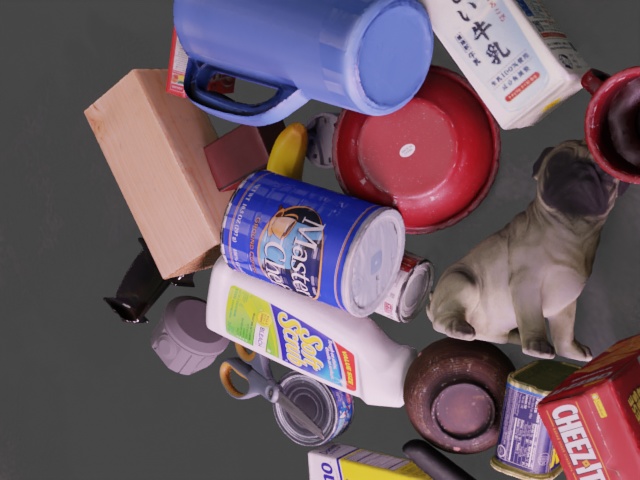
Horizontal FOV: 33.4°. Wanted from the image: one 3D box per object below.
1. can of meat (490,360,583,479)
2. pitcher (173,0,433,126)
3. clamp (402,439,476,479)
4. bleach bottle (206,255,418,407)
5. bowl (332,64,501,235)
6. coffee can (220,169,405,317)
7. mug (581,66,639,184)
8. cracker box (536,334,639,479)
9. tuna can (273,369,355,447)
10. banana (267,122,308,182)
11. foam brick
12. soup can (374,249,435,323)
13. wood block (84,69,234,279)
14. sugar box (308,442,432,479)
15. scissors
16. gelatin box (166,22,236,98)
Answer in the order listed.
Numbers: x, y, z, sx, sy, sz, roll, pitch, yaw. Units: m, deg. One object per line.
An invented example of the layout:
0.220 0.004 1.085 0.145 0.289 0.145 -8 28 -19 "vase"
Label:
0.199 0.159 0.957 0.058 0.101 0.084 14 104 31 "can of meat"
-0.021 -0.185 0.983 0.243 0.144 0.149 27 129 43 "pitcher"
0.167 0.258 0.961 0.210 0.036 0.164 -8 99 32 "clamp"
0.007 0.096 1.081 0.251 0.068 0.103 24 127 18 "bleach bottle"
0.084 -0.084 0.985 0.162 0.055 0.162 1 94 13 "bowl"
-0.006 0.001 0.987 0.140 0.102 0.103 19 108 28 "coffee can"
0.265 -0.103 0.876 0.117 0.081 0.093 39 117 22 "mug"
0.264 0.168 0.846 0.072 0.213 0.164 -27 84 33 "cracker box"
-0.008 0.175 1.136 0.086 0.033 0.086 7 102 33 "tuna can"
-0.025 -0.035 1.082 0.070 0.037 0.198 14 129 35 "banana"
-0.073 -0.091 1.120 0.078 0.052 0.051 -26 84 33 "foam brick"
0.053 0.032 1.050 0.102 0.068 0.068 23 111 28 "soup can"
-0.157 -0.073 1.157 0.091 0.090 0.206 -32 80 33 "wood block"
0.067 0.268 1.084 0.177 0.048 0.093 2 100 39 "sugar box"
-0.049 0.141 1.128 0.202 0.016 0.096 7 92 54 "scissors"
-0.119 -0.188 1.110 0.030 0.089 0.073 19 109 27 "gelatin box"
